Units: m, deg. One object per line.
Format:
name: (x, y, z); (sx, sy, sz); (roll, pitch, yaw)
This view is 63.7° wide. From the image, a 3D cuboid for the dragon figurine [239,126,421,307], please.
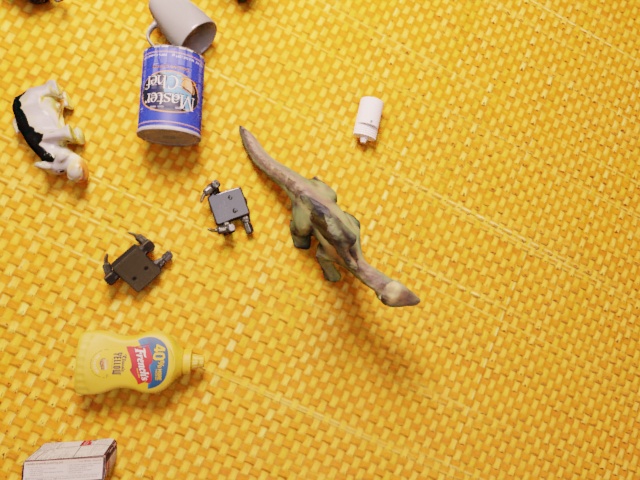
dragon figurine: (0.002, -0.041, 0.817); (0.123, 0.242, 0.409); (-44, 95, -6)
